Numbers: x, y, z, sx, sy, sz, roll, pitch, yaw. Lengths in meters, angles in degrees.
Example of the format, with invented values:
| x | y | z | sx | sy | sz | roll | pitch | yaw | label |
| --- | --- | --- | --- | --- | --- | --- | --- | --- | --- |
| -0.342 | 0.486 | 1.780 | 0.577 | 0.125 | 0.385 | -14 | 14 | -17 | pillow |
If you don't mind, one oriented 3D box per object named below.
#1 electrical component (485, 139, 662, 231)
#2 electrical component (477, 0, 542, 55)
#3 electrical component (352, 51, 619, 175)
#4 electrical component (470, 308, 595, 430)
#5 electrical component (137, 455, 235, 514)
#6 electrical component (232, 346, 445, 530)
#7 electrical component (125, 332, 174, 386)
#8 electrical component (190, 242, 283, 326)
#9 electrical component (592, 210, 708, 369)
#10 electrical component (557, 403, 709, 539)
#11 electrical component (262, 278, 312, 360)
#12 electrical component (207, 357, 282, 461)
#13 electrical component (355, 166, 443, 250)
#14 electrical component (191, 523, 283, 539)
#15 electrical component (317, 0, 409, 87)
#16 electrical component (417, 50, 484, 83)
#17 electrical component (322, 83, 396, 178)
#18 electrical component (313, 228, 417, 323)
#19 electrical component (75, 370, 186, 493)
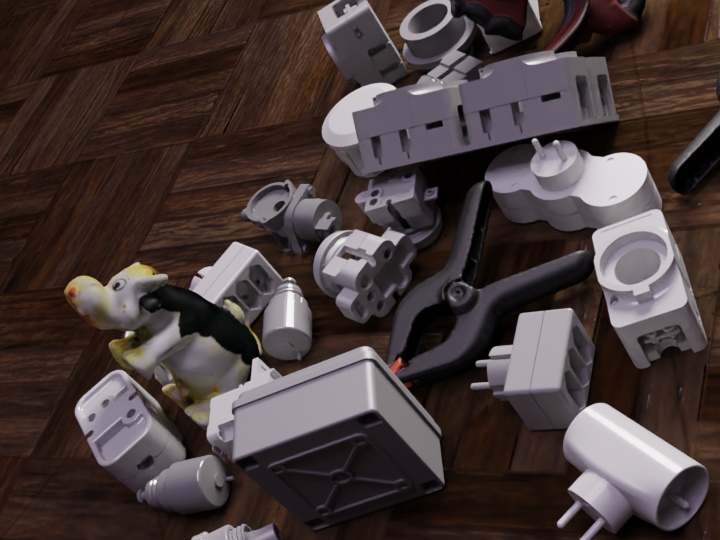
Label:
| x | y | z | sx | sy | sz | roll | pitch | yaw | label |
| --- | --- | --- | --- | --- | --- | --- | --- | --- | --- |
| 0.152 | -0.071 | 0.807 | 0.138 | 0.073 | 0.052 | 13 | 60 | 44 | electrical component |
| 0.135 | -0.254 | 1.010 | 0.061 | 0.061 | 0.096 | -23 | 41 | 17 | electrical component |
| 0.100 | -0.129 | 0.871 | 0.186 | 0.060 | 0.105 | -10 | 5 | 30 | electrical component |
| 0.111 | 0.068 | 0.722 | 0.077 | 0.047 | 0.065 | -8 | 47 | 32 | electrical component |
| -0.136 | 0.166 | 0.818 | 0.078 | 0.040 | 0.040 | -16 | 43 | 25 | electrical component |
| -0.014 | 0.116 | 0.722 | 0.109 | 0.108 | 0.056 | -22 | 43 | 18 | electrical component |
| -0.170 | 0.066 | 0.931 | 0.048 | 0.055 | 0.066 | -33 | 39 | 5 | electrical component |
| -0.124 | 0.019 | 0.949 | 0.076 | 0.047 | 0.083 | 20 | 66 | 48 | electrical component |
| 0.190 | 0.009 | 0.713 | 0.050 | 0.055 | 0.089 | -21 | 42 | 20 | electrical component |
| 0.150 | 0.128 | 0.635 | 0.079 | 0.044 | 0.077 | -45 | 39 | -9 | electrical component |
| -0.059 | 0.038 | 0.886 | 0.040 | 0.040 | 0.078 | -22 | 41 | 19 | electrical component |
| -0.082 | 0.115 | 0.828 | 0.064 | 0.042 | 0.081 | -24 | 40 | 22 | electrical component |
| 0.038 | -0.049 | 0.886 | 0.066 | 0.055 | 0.048 | -15 | 44 | 25 | electrical component |
| -0.084 | 0.197 | 0.747 | 0.062 | 0.048 | 0.048 | -26 | 40 | 3 | electrical component |
| 0.000 | -0.220 | 1.056 | 0.056 | 0.089 | 0.050 | -30 | 40 | 9 | electrical component |
| 0.083 | -0.164 | 0.975 | 0.055 | 0.048 | 0.066 | -37 | 38 | -12 | electrical component |
| 0.010 | -0.129 | 0.990 | 0.080 | 0.051 | 0.080 | -21 | 42 | 20 | electrical component |
| 0.000 | 0.000 | 0.866 | 0.057 | 0.058 | 0.078 | 20 | 65 | 43 | electrical component |
| -0.183 | 0.133 | 0.871 | 0.054 | 0.059 | 0.095 | -41 | 39 | -5 | electrical component |
